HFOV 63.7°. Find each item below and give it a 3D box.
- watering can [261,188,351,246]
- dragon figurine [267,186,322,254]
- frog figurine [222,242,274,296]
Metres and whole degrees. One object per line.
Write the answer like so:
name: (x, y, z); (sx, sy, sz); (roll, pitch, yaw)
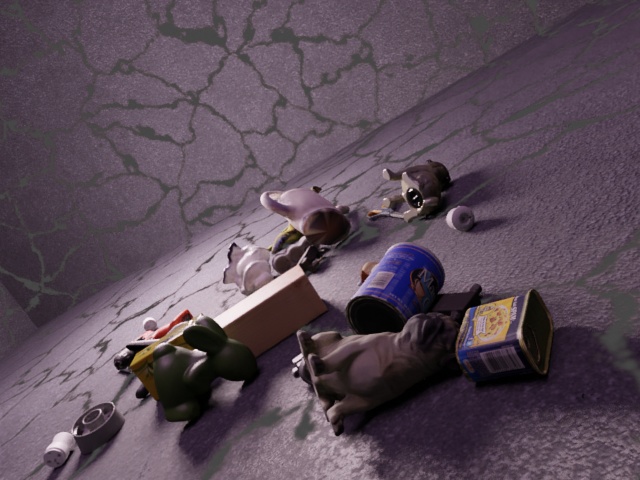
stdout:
watering can: (0.004, -0.071, 1.413); (0.347, 0.102, 0.228); (6, 24, -40)
dragon figurine: (-0.083, -0.024, 1.596); (0.418, 0.122, 0.238); (-42, -2, -45)
frog figurine: (-0.173, 0.083, 1.382); (0.160, 0.139, 0.120); (12, -24, 35)
